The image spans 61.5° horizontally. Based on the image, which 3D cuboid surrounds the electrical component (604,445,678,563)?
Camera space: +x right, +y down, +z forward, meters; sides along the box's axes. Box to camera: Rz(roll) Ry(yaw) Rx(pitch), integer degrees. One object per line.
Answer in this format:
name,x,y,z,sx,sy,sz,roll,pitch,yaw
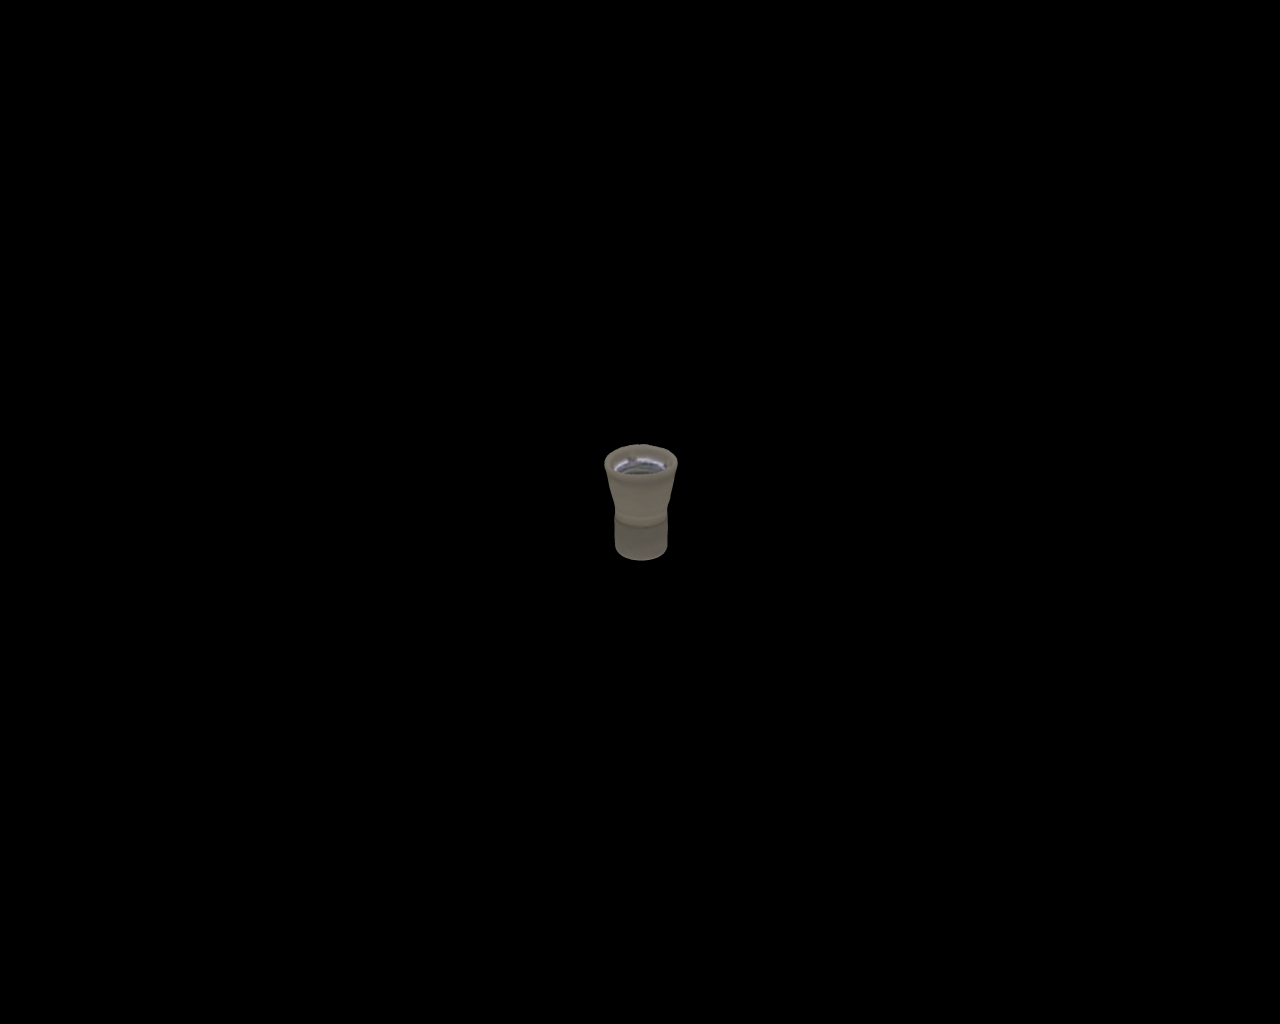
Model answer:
electrical component,0.001,-0.003,0.650,0.044,0.065,0.044,0,27,0
